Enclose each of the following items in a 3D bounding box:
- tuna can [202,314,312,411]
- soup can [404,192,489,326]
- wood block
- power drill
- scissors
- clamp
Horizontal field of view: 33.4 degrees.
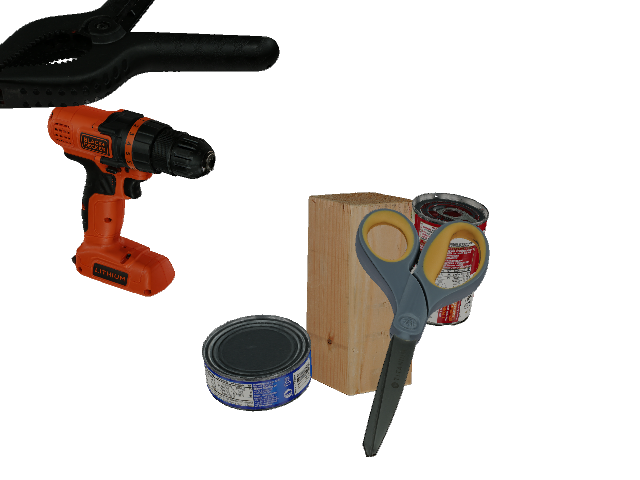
[{"bbox_3d":[-0.049,0.096,0.842,0.086,0.034,0.086,-3,30,1],"label":"tuna can"},{"bbox_3d":[0.108,0.017,0.951,0.068,0.102,0.068,5,24,-3],"label":"soup can"},{"bbox_3d":[0.044,0.055,1.181,0.090,0.206,0.091,-5,12,-33],"label":"wood block"},{"bbox_3d":[-0.187,-0.040,1.078,0.185,0.188,0.057,17,32,23],"label":"power drill"},{"bbox_3d":[0.038,0.041,0.649,0.096,0.016,0.201,27,45,17],"label":"scissors"},{"bbox_3d":[-0.146,-0.138,0.771,0.209,0.036,0.165,-32,52,-31],"label":"clamp"}]
